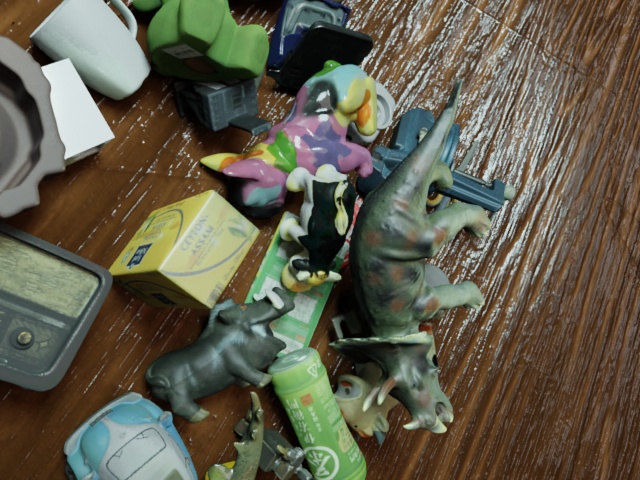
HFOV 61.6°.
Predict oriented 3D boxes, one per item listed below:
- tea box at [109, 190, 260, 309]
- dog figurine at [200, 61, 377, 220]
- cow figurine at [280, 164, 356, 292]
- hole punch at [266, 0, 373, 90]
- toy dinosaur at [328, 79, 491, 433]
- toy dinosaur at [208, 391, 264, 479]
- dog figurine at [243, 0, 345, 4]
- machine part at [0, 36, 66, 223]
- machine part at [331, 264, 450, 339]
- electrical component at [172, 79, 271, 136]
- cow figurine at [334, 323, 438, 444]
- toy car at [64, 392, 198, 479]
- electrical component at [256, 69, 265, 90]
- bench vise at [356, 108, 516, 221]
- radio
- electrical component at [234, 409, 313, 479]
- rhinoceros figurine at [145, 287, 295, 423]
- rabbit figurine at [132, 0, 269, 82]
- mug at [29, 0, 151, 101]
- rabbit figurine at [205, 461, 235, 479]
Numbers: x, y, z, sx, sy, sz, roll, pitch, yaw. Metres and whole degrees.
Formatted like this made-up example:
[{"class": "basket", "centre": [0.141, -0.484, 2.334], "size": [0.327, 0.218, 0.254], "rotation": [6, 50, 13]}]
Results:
[{"class": "tea box", "centre": [-0.149, 0.015, 0.563], "size": [0.068, 0.170, 0.098], "rotation": [43, 61, -26]}, {"class": "dog figurine", "centre": [-0.039, -0.128, 0.688], "size": [0.219, 0.109, 0.191], "rotation": [-13, 116, -32]}, {"class": "cow figurine", "centre": [0.000, -0.001, 0.652], "size": [0.068, 0.098, 0.167], "rotation": [-4, 114, -31]}, {"class": "hole punch", "centre": [-0.008, -0.269, 0.740], "size": [0.142, 0.115, 0.092], "rotation": [-4, 60, -41]}, {"class": "toy dinosaur", "centre": [0.097, 0.021, 0.650], "size": [0.192, 0.131, 0.404], "rotation": [-12, 103, -30]}, {"class": "toy dinosaur", "centre": [-0.190, 0.338, 0.479], "size": [0.471, 0.105, 0.198], "rotation": [-44, 114, -7]}, {"class": "dog figurine", "centre": [-0.046, -0.354, 0.733], "size": [0.172, 0.121, 0.190], "rotation": [-49, 137, 6]}, {"class": "machine part", "centre": [-0.308, -0.091, 0.447], "size": [0.179, 0.056, 0.179], "rotation": [7, 78, -36]}, {"class": "machine part", "centre": [0.113, 0.091, 0.799], "size": [0.243, 0.079, 0.079], "rotation": [-15, 93, -35]}, {"class": "electrical component", "centre": [-0.112, -0.163, 0.641], "size": [0.075, 0.119, 0.047], "rotation": [-30, 133, -32]}, {"class": "cow figurine", "centre": [0.092, 0.204, 0.771], "size": [0.195, 0.085, 0.127], "rotation": [-16, 88, -36]}, {"class": "toy car", "centre": [-0.181, 0.247, 0.556], "size": [0.109, 0.103, 0.161], "rotation": [-34, 103, -32]}, {"class": "electrical component", "centre": [-0.108, -0.223, 0.709], "size": [0.063, 0.021, 0.094], "rotation": [28, 70, -30]}, {"class": "bench vise", "centre": [0.187, -0.095, 0.822], "size": [0.241, 0.128, 0.224], "rotation": [21, 46, -5]}, {"class": "radio", "centre": [-0.328, 0.044, 0.489], "size": [0.229, 0.073, 0.131], "rotation": [30, 67, -28]}, {"class": "electrical component", "centre": [-0.056, 0.247, 0.650], "size": [0.078, 0.102, 0.045], "rotation": [33, 90, -49]}, {"class": "rhinoceros figurine", "centre": [-0.109, 0.128, 0.632], "size": [0.190, 0.073, 0.112], "rotation": [-33, 90, -22]}, {"class": "rabbit figurine", "centre": [-0.131, -0.272, 0.611], "size": [0.121, 0.159, 0.170], "rotation": [15, 80, -45]}, {"class": "mug", "centre": [-0.238, -0.214, 0.588], "size": [0.107, 0.081, 0.109], "rotation": [48, 45, -34]}, {"class": "rabbit figurine", "centre": [-0.051, 0.349, 0.634], "size": [0.173, 0.122, 0.162], "rotation": [16, 76, -53]}]
